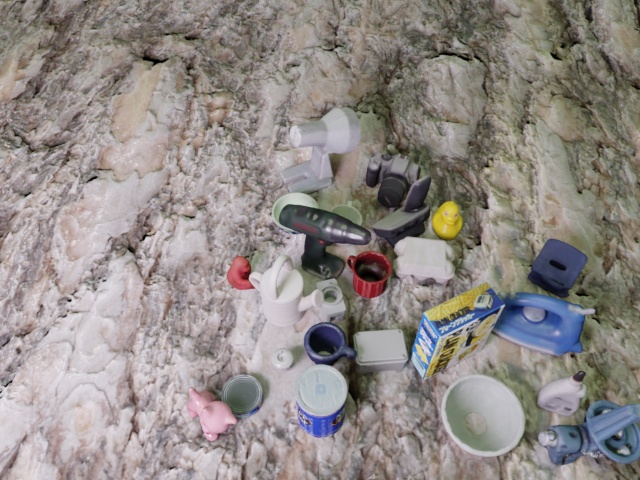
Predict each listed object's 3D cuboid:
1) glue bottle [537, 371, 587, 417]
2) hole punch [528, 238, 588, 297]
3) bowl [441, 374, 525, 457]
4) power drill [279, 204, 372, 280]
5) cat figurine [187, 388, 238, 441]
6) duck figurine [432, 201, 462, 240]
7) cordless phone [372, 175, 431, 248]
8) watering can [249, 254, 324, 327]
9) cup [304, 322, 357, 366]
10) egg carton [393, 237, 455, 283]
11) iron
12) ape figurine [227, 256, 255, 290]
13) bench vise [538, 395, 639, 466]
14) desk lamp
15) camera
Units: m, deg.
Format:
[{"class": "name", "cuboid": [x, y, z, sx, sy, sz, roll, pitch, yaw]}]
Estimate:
[{"class": "glue bottle", "cuboid": [0.500, 0.303, 1.156, 0.078, 0.173, 0.037, 17, 56, 12]}, {"class": "hole punch", "cuboid": [0.572, 0.067, 1.378, 0.108, 0.091, 0.101, 30, 59, 20]}, {"class": "bowl", "cuboid": [0.325, 0.366, 1.169, 0.167, 0.075, 0.167, 0, 54, 0]}, {"class": "power drill", "cuboid": [0.012, 0.005, 1.345, 0.229, 0.208, 0.076, 23, 57, 16]}, {"class": "cat figurine", "cuboid": [-0.221, 0.346, 1.152, 0.067, 0.118, 0.127, -38, 63, -24]}, {"class": "duck figurine", "cuboid": [0.333, -0.065, 1.474, 0.077, 0.086, 0.104, 8, 54, 5]}, {"class": "cordless phone", "cuboid": [0.209, -0.081, 1.423, 0.148, 0.185, 0.094, -32, 60, -21]}, {"class": "watering can", "cuboid": [-0.077, 0.107, 1.279, 0.173, 0.194, 0.101, 2, 54, 1]}, {"class": "cup", "cuboid": [0.023, 0.242, 1.243, 0.117, 0.095, 0.092, 18, 56, 13]}, {"class": "egg carton", "cuboid": [0.254, 0.049, 1.401, 0.150, 0.069, 0.107, 6, 54, 4]}, {"class": "iron", "cuboid": [0.470, 0.161, 1.278, 0.258, 0.141, 0.119, 14, 55, 10]}, {"class": "ape figurine", "cuboid": [-0.186, 0.073, 1.365, 0.076, 0.092, 0.078, 8, 54, 5]}, {"class": "bench vise", "cuboid": [0.533, 0.370, 1.079, 0.208, 0.220, 0.121, -19, 56, -14]}, {"class": "desk lamp", "cuboid": [-0.001, -0.238, 1.517, 0.203, 0.214, 0.117, -23, 57, -16]}, {"class": "camera", "cuboid": [0.187, -0.164, 1.535, 0.143, 0.101, 0.137, 17, 56, 11]}]
